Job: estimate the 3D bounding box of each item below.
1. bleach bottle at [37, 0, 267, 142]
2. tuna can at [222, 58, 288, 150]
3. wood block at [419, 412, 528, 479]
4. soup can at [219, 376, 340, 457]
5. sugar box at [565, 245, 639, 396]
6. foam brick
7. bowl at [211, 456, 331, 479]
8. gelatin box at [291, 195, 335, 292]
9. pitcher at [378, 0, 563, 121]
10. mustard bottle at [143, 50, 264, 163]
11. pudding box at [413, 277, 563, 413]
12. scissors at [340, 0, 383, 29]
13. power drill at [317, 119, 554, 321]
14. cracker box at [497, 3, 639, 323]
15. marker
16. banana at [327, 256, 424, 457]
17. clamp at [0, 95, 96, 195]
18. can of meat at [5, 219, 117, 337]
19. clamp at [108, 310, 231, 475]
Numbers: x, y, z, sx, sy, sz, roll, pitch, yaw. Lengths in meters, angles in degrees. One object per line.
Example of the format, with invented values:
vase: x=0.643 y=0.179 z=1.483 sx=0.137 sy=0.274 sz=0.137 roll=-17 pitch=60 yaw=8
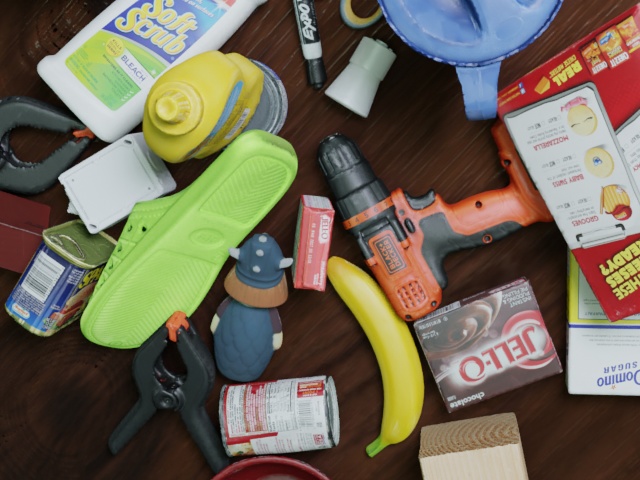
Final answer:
bleach bottle: x=-0.131 y=-0.205 z=0.959 sx=0.251 sy=0.068 sz=0.102 roll=-43 pitch=92 yaw=9
tuna can: x=-0.073 y=-0.124 z=0.976 sx=0.086 sy=0.033 sz=0.086 roll=1 pitch=98 yaw=7
wood block: x=0.156 y=0.274 z=0.976 sx=0.091 sy=0.090 sz=0.206 roll=-11 pitch=97 yaw=9
soup can: x=-0.037 y=0.164 z=0.996 sx=0.102 sy=0.068 sz=0.068 roll=-7 pitch=97 yaw=8
sugar box: x=0.267 y=0.049 z=0.952 sx=0.093 sy=0.048 sz=0.176 roll=1 pitch=101 yaw=9
foam brick: x=-0.297 y=-0.010 z=0.992 sx=0.078 sy=0.053 sz=0.051 roll=20 pitch=121 yaw=-22
bowl: x=-0.041 y=0.275 z=1.018 sx=0.162 sy=0.055 sz=0.162 roll=1 pitch=98 yaw=7
gelatin box: x=-0.006 y=0.001 z=0.957 sx=0.030 sy=0.089 sz=0.073 roll=6 pitch=99 yaw=-4
pitcher: x=0.116 y=-0.191 z=0.836 sx=0.145 sy=0.242 sz=0.149 roll=38 pitch=101 yaw=0
mustard bottle: x=-0.099 y=-0.108 z=0.865 sx=0.058 sy=0.191 sz=0.096 roll=39 pitch=101 yaw=0
pudding box: x=0.153 y=0.095 z=0.976 sx=0.113 sy=0.039 sz=0.090 roll=-22 pitch=95 yaw=9
scissors: x=0.073 y=-0.265 z=0.946 sx=0.202 sy=0.016 sz=0.096 roll=-31 pitch=95 yaw=11
power drill: x=0.110 y=-0.044 z=0.952 sx=0.188 sy=0.057 sz=0.184 roll=-28 pitch=94 yaw=10
cracker box: x=0.255 y=-0.062 z=0.843 sx=0.164 sy=0.071 sz=0.214 roll=-31 pitch=86 yaw=49
marker: x=-0.011 y=-0.195 z=0.954 sx=0.020 sy=0.020 sz=0.121 roll=-8 pitch=109 yaw=8
banana: x=0.057 y=0.107 z=0.991 sx=0.070 sy=0.037 sz=0.198 roll=-11 pitch=97 yaw=8
clamp: x=-0.311 y=-0.073 z=1.012 sx=0.210 sy=0.036 sz=0.164 roll=-5 pitch=107 yaw=4
can of meat: x=-0.237 y=0.034 z=0.987 sx=0.057 sy=0.102 sz=0.084 roll=35 pitch=103 yaw=3
clamp: x=-0.130 y=0.150 z=1.007 sx=0.120 sy=0.039 sz=0.172 roll=15 pitch=119 yaw=-3
